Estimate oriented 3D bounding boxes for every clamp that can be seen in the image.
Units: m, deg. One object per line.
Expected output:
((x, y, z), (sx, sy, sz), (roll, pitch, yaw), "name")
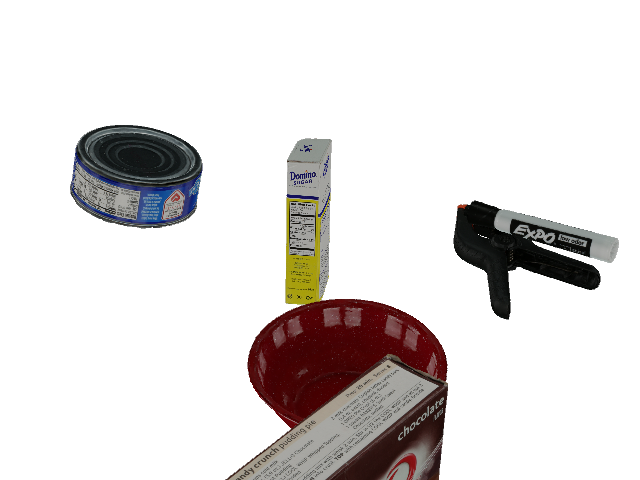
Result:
((0.199, 0.014, 1.084), (0.120, 0.039, 0.171), (-6, 37, -18), "clamp")

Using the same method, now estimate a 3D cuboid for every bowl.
((0.022, 0.118, 0.877), (0.162, 0.055, 0.162), (0, 35, 0), "bowl")

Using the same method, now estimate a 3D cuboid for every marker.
((0.163, -0.008, 0.803), (0.121, 0.020, 0.020), (18, 9, 31), "marker")

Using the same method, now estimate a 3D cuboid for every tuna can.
((-0.123, -0.045, 0.715), (0.086, 0.034, 0.086), (11, 30, -6), "tuna can")

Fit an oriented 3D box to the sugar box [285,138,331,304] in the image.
((-0.014, -0.023, 1.240), (0.048, 0.176, 0.093), (2, 21, 8), "sugar box")

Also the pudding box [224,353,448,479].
((0.007, 0.115, 0.467), (0.039, 0.090, 0.113), (26, 43, 31), "pudding box")
